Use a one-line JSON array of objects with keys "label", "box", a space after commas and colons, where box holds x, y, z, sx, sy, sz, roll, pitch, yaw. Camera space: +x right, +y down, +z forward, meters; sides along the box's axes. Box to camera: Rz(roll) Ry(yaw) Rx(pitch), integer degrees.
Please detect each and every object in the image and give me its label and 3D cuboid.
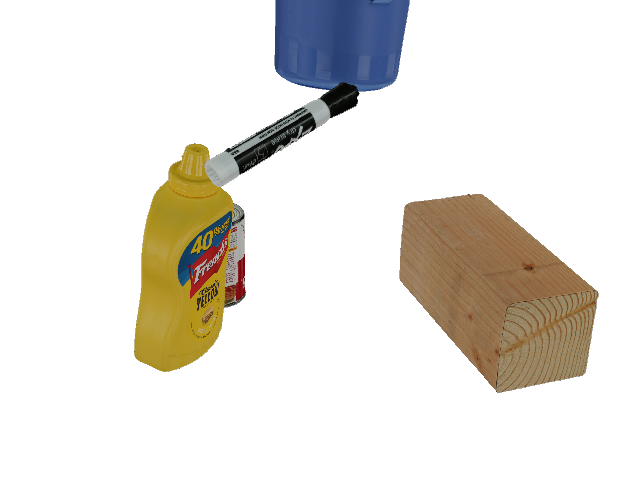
[{"label": "pitcher", "box": [0.028, -0.249, 0.882, 0.145, 0.243, 0.149, 8, 19, 10]}, {"label": "soup can", "box": [-0.117, 0.015, 1.180, 0.068, 0.102, 0.068, 1, 26, -1]}, {"label": "wood block", "box": [0.157, 0.041, 0.992, 0.090, 0.090, 0.206, -8, 28, -18]}, {"label": "mustard bottle", "box": [-0.109, 0.009, 0.878, 0.058, 0.192, 0.096, 23, 34, 21]}, {"label": "marker", "box": [-0.023, -0.072, 0.706, 0.121, 0.020, 0.020, -33, 14, -23]}]
